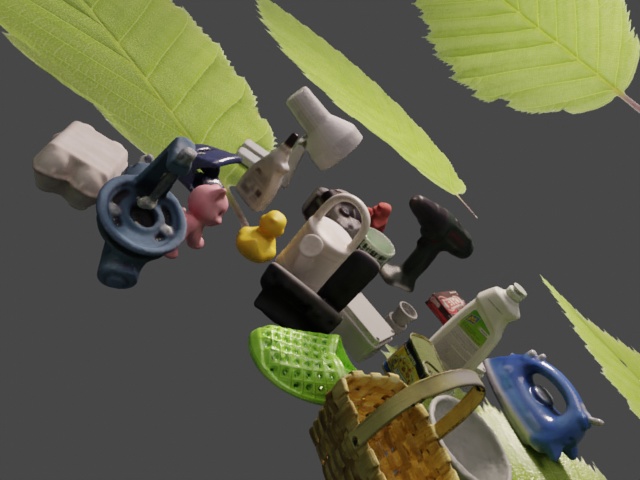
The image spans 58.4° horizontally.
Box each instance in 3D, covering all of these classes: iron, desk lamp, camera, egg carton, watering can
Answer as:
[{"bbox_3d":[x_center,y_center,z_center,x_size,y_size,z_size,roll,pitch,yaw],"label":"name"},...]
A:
[{"bbox_3d":[0.452,0.315,1.176,0.119,0.141,0.257,16,35,-42],"label":"iron"},{"bbox_3d":[-0.043,-0.215,1.262,0.203,0.213,0.118,35,26,-12],"label":"desk lamp"},{"bbox_3d":[0.053,-0.046,1.254,0.137,0.100,0.143,13,37,-44],"label":"camera"},{"bbox_3d":[-0.349,-0.112,0.843,0.107,0.069,0.150,32,27,-18],"label":"egg carton"},{"bbox_3d":[0.011,0.005,1.004,0.101,0.194,0.173,35,26,-11],"label":"watering can"}]

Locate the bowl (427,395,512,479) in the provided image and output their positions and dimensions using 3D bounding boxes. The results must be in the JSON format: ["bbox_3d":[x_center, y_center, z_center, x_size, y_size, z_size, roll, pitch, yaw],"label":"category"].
[{"bbox_3d":[0.213,0.333,0.894,0.168,0.074,0.167,32,27,-18],"label":"bowl"}]

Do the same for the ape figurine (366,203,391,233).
[{"bbox_3d":[0.136,-0.055,1.393,0.076,0.092,0.078,32,26,-17],"label":"ape figurine"}]

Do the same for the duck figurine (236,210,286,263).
[{"bbox_3d":[-0.096,-0.013,1.013,0.077,0.086,0.105,41,25,0],"label":"duck figurine"}]

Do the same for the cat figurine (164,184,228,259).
[{"bbox_3d":[-0.192,-0.042,0.890,0.067,0.117,0.128,44,25,7],"label":"cat figurine"}]

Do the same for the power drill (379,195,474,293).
[{"bbox_3d":[0.226,0.015,1.268,0.230,0.208,0.075,21,31,-35],"label":"power drill"}]

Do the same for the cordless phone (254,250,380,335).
[{"bbox_3d":[-0.003,0.062,0.904,0.148,0.185,0.094,38,25,-5],"label":"cordless phone"}]

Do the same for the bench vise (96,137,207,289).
[{"bbox_3d":[-0.235,-0.071,0.759,0.122,0.219,0.207,13,37,-45],"label":"bench vise"}]

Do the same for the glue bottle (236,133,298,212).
[{"bbox_3d":[-0.094,-0.139,1.117,0.078,0.173,0.037,51,27,21],"label":"glue bottle"}]

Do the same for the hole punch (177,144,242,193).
[{"bbox_3d":[-0.215,-0.144,1.054,0.101,0.091,0.109,44,25,7],"label":"hole punch"}]
